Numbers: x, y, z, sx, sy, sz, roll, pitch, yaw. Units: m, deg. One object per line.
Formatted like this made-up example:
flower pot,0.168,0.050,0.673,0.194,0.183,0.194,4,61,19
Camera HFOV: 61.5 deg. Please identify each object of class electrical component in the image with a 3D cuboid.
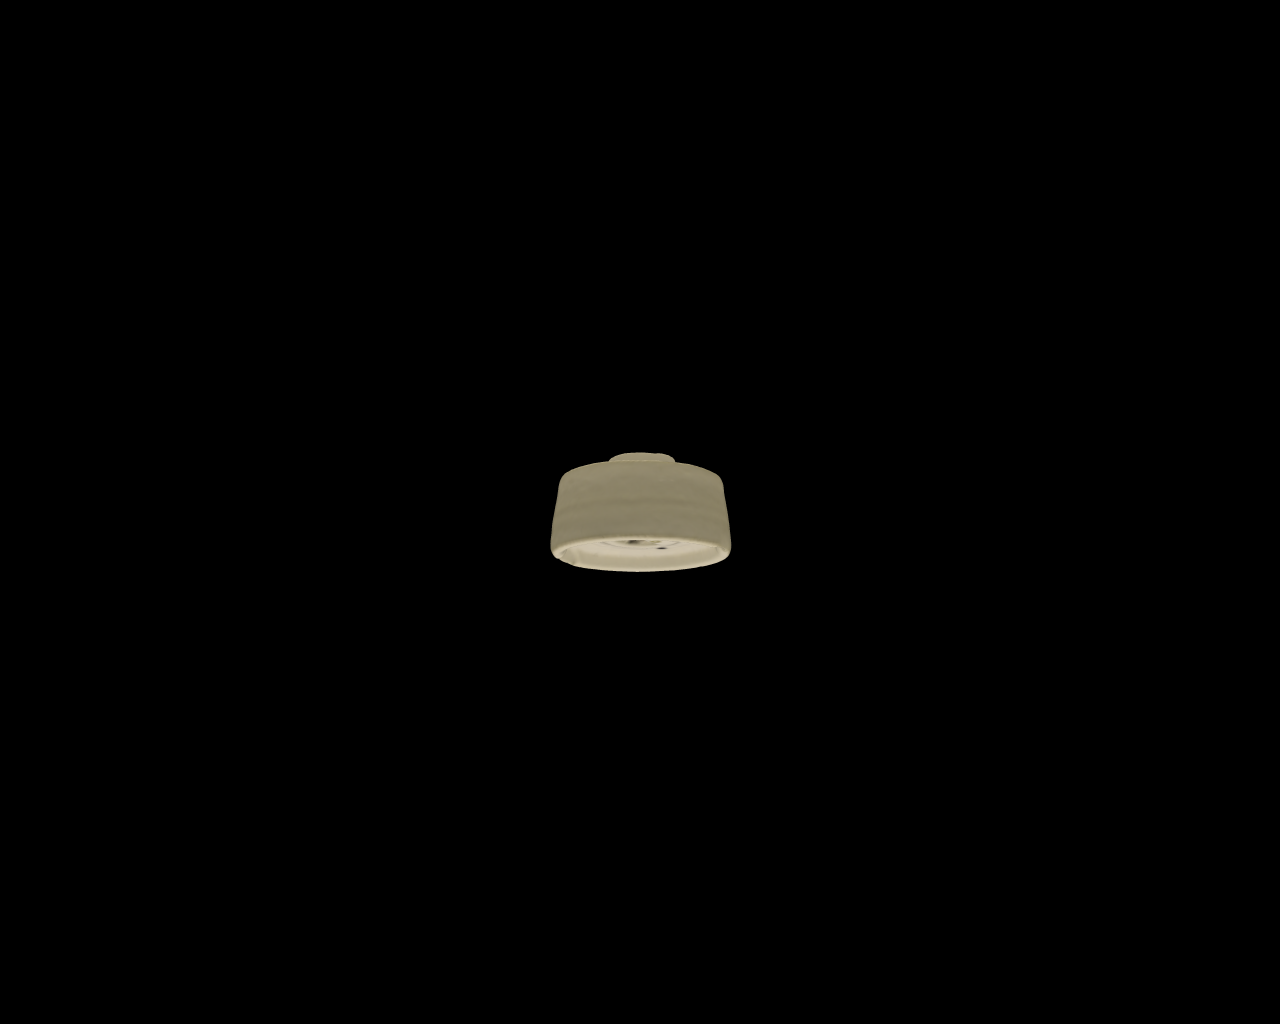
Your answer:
electrical component,0.001,-0.003,0.650,0.108,0.060,0.108,0,-13,0
